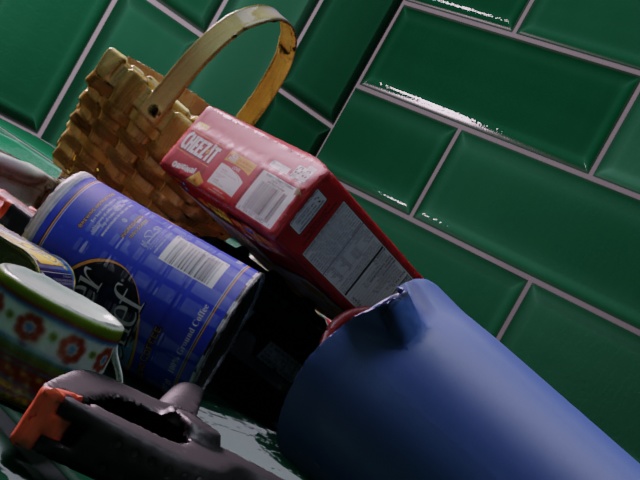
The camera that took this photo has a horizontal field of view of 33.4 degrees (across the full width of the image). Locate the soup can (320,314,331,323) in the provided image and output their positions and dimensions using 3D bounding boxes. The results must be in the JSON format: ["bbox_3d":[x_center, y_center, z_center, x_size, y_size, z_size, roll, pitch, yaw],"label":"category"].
[{"bbox_3d":[0.019,0.131,1.194,0.102,0.068,0.069,30,0,-37],"label":"soup can"}]

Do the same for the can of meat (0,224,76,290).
[{"bbox_3d":[-0.200,0.016,0.618,0.102,0.057,0.084,29,-1,4],"label":"can of meat"}]

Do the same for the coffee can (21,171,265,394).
[{"bbox_3d":[-0.122,0.032,0.708,0.140,0.103,0.103,29,0,4],"label":"coffee can"}]

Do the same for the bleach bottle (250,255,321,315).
[{"bbox_3d":[-0.081,0.059,1.230,0.102,0.068,0.251,6,-8,-23],"label":"bleach bottle"}]

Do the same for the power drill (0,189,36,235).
[{"bbox_3d":[-0.201,0.014,0.862,0.184,0.057,0.187,36,1,15],"label":"power drill"}]

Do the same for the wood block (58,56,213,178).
[{"bbox_3d":[-0.201,-0.071,1.112,0.090,0.206,0.090,30,0,13],"label":"wood block"}]

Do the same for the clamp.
[{"bbox_3d":[-0.072,0.098,0.518,0.165,0.036,0.209,31,-1,40],"label":"clamp"}]

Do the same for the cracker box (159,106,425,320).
[{"bbox_3d":[-0.006,0.001,0.843,0.164,0.072,0.213,31,-10,47],"label":"cracker box"}]

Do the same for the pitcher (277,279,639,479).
[{"bbox_3d":[0.101,0.146,0.568,0.243,0.145,0.149,39,10,31],"label":"pitcher"}]

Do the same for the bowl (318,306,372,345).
[{"bbox_3d":[0.047,0.130,0.759,0.162,0.055,0.162,26,42,-26],"label":"bowl"}]
